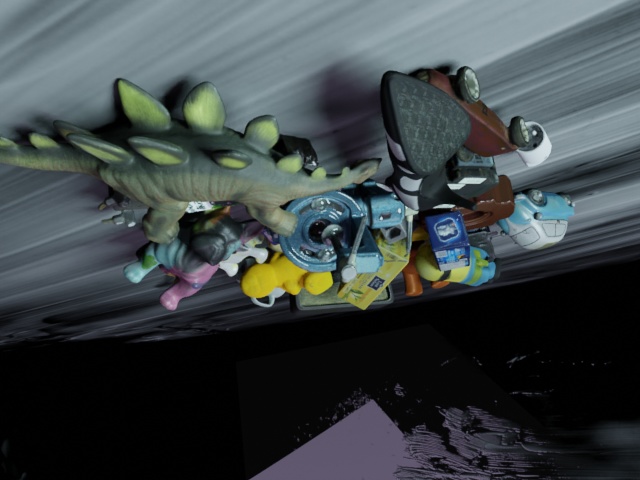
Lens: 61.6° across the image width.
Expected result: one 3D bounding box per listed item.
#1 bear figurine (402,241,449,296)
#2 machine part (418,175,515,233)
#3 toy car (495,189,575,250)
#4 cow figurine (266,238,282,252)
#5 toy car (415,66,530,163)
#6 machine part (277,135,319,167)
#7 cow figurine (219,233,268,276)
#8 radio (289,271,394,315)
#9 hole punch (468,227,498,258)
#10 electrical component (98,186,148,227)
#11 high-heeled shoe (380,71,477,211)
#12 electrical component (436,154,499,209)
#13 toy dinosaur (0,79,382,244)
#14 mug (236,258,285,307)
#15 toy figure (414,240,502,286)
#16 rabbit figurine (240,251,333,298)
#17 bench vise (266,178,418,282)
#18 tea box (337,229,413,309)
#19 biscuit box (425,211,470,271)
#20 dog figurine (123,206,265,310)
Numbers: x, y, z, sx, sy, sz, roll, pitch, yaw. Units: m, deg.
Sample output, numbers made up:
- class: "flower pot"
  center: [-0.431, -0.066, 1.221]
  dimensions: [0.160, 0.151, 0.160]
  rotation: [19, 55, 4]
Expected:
- class: "bear figurine"
  center: [0.166, 0.054, 1.158]
  dimensions: [0.196, 0.132, 0.120]
  rotation: [-1, 163, -41]
- class: "machine part"
  center: [0.255, -0.057, 0.943]
  dimensions: [0.179, 0.056, 0.179]
  rotation: [-8, 164, -2]
- class: "toy car"
  center: [0.408, -0.033, 1.017]
  dimensions: [0.161, 0.103, 0.109]
  rotation: [3, 162, -26]
- class: "cow figurine"
  center: [-0.002, -0.003, 0.959]
  dimensions: [0.195, 0.085, 0.127]
  rotation: [2, 167, -22]
- class: "toy car"
  center: [0.170, -0.142, 0.622]
  dimensions: [0.089, 0.053, 0.202]
  rotation: [-15, 159, 41]
- class: "machine part"
  center: [-0.046, -0.094, 0.718]
  dimensions: [0.084, 0.039, 0.139]
  rotation: [7, 161, -19]
- class: "cow figurine"
  center: [-0.185, 0.023, 0.985]
  dimensions: [0.167, 0.068, 0.098]
  rotation: [-23, 153, 32]
- class: "radio"
  center: [0.044, 0.095, 1.222]
  dimensions: [0.230, 0.131, 0.073]
  rotation: [-2, 162, -17]
- class: "hole punch"
  center: [0.313, 0.003, 1.152]
  dimensions: [0.142, 0.092, 0.115]
  rotation: [-12, 133, 22]
- class: "electrical component"
  center: [-0.262, -0.052, 0.739]
  dimensions: [0.078, 0.045, 0.102]
  rotation: [0, 162, -19]
- class: "high-heeled shoe"
  center: [0.092, -0.107, 0.597]
  dimensions: [0.145, 0.086, 0.248]
  rotation: [32, 169, 45]
- class: "electrical component"
  center: [0.191, -0.093, 0.791]
  dimensions: [0.115, 0.058, 0.134]
  rotation: [-3, 163, -23]
- class: "toy dinosaur"
  center: [-0.167, -0.083, 0.583]
  dimensions: [0.472, 0.105, 0.198]
  rotation: [-2, 154, 0]
- class: "mug"
  center: [-0.133, 0.088, 1.178]
  dimensions: [0.107, 0.109, 0.081]
  rotation: [22, 161, -38]
- class: "toy figure"
  center: [0.277, 0.049, 1.077]
  dimensions: [0.180, 0.089, 0.082]
  rotation: [15, 120, -14]
- class: "rabbit figurine"
  center: [-0.083, 0.058, 1.071]
  dimensions: [0.173, 0.121, 0.162]
  rotation: [-23, -168, -20]
- class: "bench vise"
  center: [0.041, -0.010, 0.717]
  dimensions: [0.224, 0.128, 0.241]
  rotation: [3, -158, -9]
- class: "tea box"
  center: [0.104, 0.044, 1.031]
  dimensions: [0.068, 0.098, 0.169]
  rotation: [27, 135, -7]
- class: "biscuit box"
  center: [0.223, 0.006, 0.927]
  dimensions: [0.059, 0.063, 0.202]
  rotation: [-13, 164, 12]
- class: "dog figurine"
  center: [-0.187, 0.002, 0.849]
  dimensions: [0.219, 0.108, 0.192]
  rotation: [-37, -163, 18]
